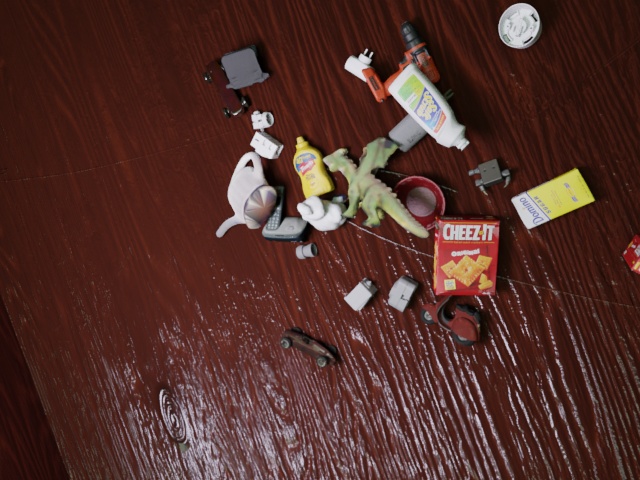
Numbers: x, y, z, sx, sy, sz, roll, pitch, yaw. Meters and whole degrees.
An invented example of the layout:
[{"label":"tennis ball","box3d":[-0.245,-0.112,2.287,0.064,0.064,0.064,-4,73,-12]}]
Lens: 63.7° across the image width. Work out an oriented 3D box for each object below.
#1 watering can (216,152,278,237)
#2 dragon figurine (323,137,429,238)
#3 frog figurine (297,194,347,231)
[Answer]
[{"label":"watering can","box3d":[-0.246,-0.112,1.683,0.228,0.104,0.342,46,122,44]},{"label":"dragon figurine","box3d":[0.160,-0.168,1.452,0.413,0.123,0.240,20,109,42]},{"label":"frog figurine","box3d":[0.005,-0.078,1.554,0.137,0.161,0.121,8,106,23]}]
